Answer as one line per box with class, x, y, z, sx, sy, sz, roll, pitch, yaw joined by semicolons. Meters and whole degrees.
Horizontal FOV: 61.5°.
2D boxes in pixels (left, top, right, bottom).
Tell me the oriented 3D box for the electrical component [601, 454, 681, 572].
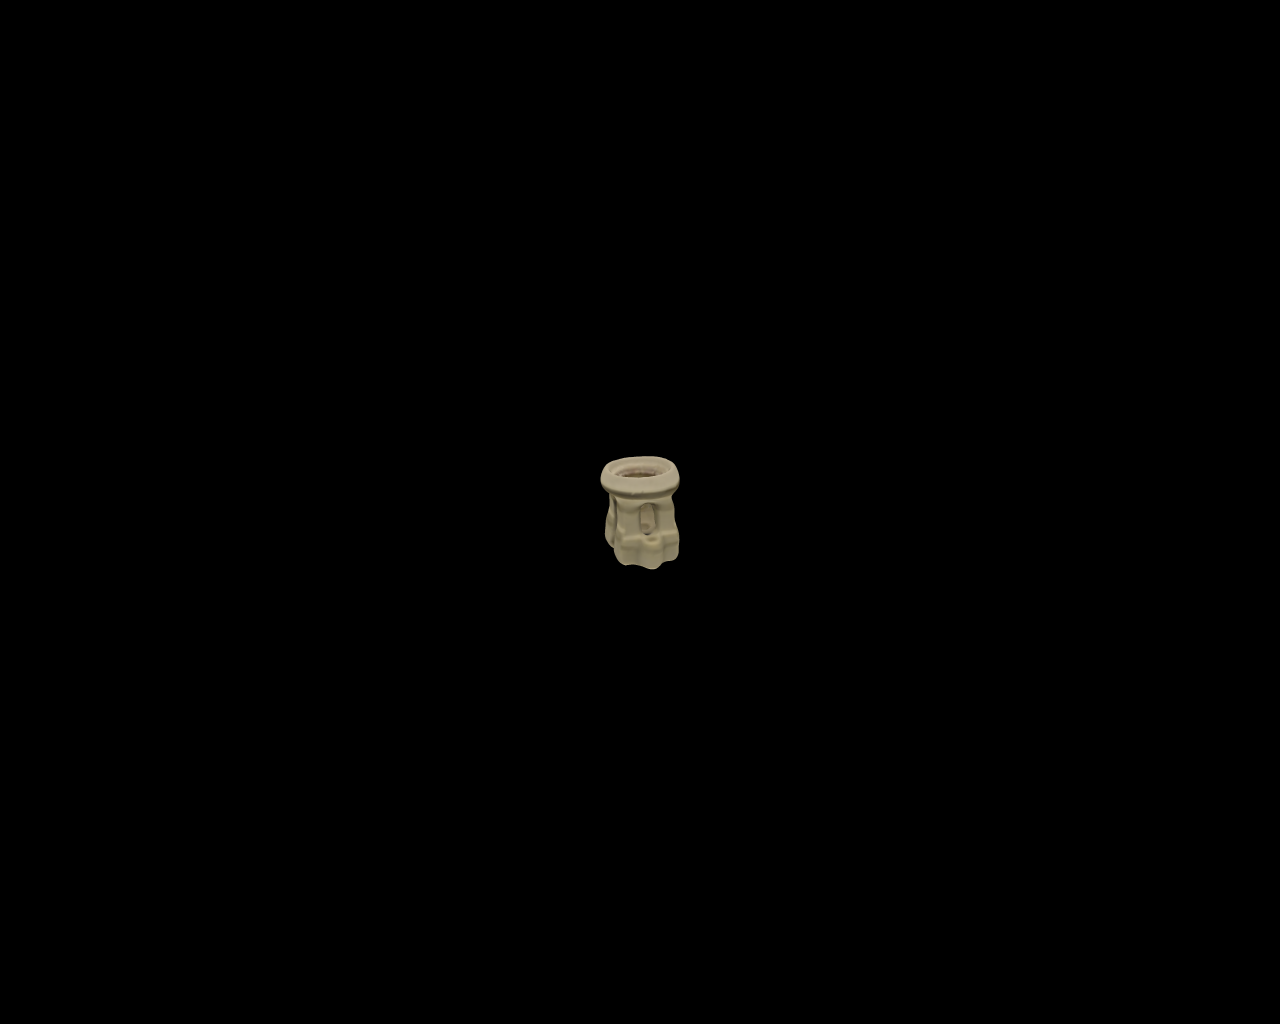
electrical component;0.001;-0.003;0.650;0.048;0.055;0.066;-6;23;-14
